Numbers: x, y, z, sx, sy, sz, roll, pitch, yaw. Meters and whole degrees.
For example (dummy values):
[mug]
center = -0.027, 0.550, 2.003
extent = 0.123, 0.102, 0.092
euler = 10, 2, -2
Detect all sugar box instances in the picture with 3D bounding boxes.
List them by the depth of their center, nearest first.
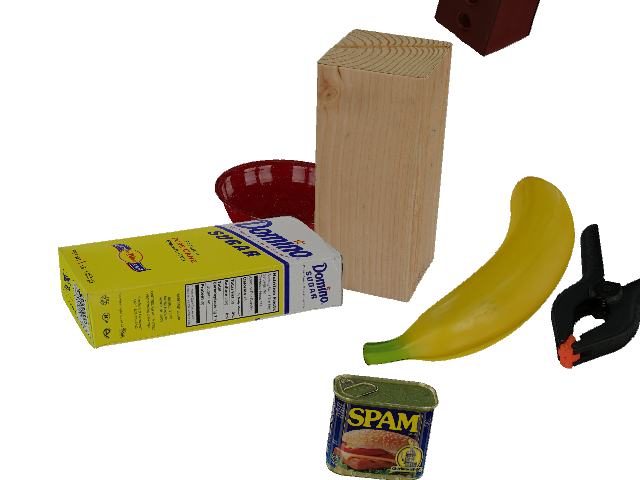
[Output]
[sugar box]
center = -0.082, 0.024, 0.731
extent = 0.176, 0.048, 0.093
euler = -11, 24, -22

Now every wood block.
[wood block]
center = 0.051, -0.063, 0.911
extent = 0.091, 0.206, 0.090
euler = 12, 32, 18

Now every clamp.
[clamp]
center = 0.263, 0.049, 1.003
extent = 0.171, 0.039, 0.120
euler = -36, 42, -27

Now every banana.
[banana]
center = 0.101, 0.012, 0.588
extent = 0.070, 0.037, 0.197
euler = 15, 36, 32

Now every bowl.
[bowl]
center = -0.035, -0.032, 1.147
extent = 0.162, 0.055, 0.162
euler = 5, 27, -3

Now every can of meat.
[can of meat]
center = 0.058, 0.184, 1.042
extent = 0.102, 0.084, 0.057
euler = 7, 17, -3

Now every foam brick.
[foam brick]
center = 0.121, -0.179, 0.745
extent = 0.051, 0.078, 0.053
euler = -31, 60, -30
